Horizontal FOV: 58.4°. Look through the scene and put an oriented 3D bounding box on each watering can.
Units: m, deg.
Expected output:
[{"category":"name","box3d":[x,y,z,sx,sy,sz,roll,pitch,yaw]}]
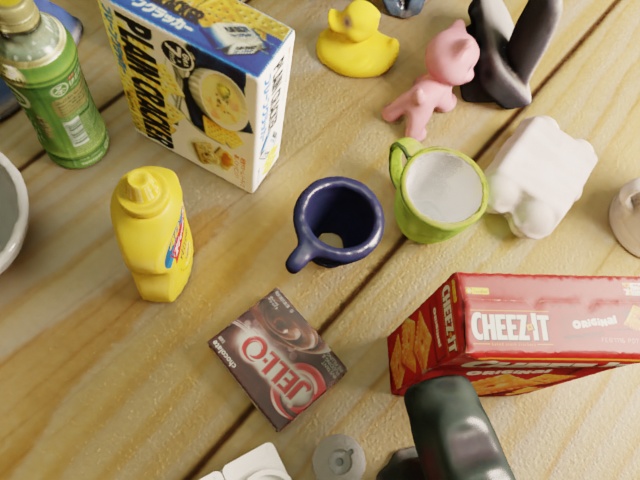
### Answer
[{"category":"watering can","box3d":[0.426,-0.057,0.628,0.173,0.194,0.101,-18,72,-15]}]

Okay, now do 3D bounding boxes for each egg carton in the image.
[{"category":"egg carton","box3d":[0.255,-0.074,0.677,0.107,0.069,0.150,36,68,6]}]

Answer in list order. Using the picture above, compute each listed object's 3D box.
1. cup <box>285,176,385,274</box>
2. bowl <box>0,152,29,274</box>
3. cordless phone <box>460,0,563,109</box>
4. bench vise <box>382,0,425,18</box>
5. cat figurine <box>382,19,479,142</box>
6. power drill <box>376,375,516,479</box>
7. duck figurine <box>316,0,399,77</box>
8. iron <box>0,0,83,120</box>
[{"category":"cup","box3d":[0.005,0.002,0.594,0.091,0.095,0.118,41,68,8]},{"category":"bowl","box3d":[-0.360,-0.012,0.555,0.167,0.074,0.167,3,68,-7]},{"category":"cordless phone","box3d":[0.236,-0.260,0.684,0.094,0.185,0.147,-4,69,-10]},{"category":"bench vise","box3d":[0.079,-0.386,0.691,0.207,0.219,0.121,-8,70,-12]},{"category":"cat figurine","box3d":[0.141,-0.196,0.681,0.067,0.117,0.128,39,68,8]},{"category":"power drill","box3d":[0.111,0.231,0.459,0.076,0.208,0.229,-10,70,-12]},{"category":"duck figurine","box3d":[0.051,-0.255,0.708,0.104,0.086,0.077,12,67,-4]},{"category":"iron","box3d":[-0.374,-0.209,0.594,0.118,0.141,0.259,44,69,10]}]
